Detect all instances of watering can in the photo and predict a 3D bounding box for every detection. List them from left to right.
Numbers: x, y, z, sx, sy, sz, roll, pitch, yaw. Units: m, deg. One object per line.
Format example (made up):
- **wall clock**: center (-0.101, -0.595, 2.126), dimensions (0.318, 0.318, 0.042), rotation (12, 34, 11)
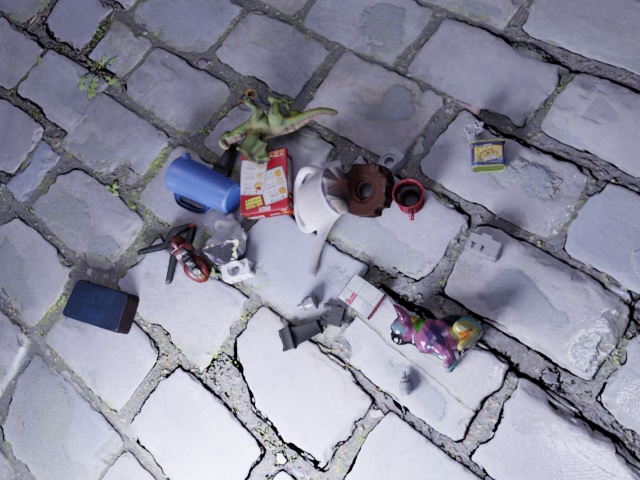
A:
- **watering can**: center (0.005, -0.078, 1.553), dimensions (0.221, 0.104, 0.353), rotation (-30, 64, 45)

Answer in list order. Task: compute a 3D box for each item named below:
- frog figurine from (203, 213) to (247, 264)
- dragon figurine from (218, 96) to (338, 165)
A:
- **frog figurine**: center (-0.301, -0.003, 1.653), dimensions (0.136, 0.121, 0.163), rotation (-31, 31, 14)
- **dragon figurine**: center (-0.161, -0.343, 1.678), dimensions (0.411, 0.120, 0.247), rotation (7, 67, 26)
